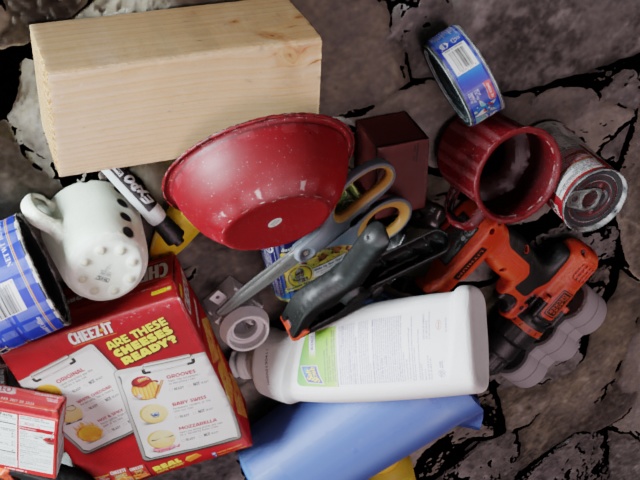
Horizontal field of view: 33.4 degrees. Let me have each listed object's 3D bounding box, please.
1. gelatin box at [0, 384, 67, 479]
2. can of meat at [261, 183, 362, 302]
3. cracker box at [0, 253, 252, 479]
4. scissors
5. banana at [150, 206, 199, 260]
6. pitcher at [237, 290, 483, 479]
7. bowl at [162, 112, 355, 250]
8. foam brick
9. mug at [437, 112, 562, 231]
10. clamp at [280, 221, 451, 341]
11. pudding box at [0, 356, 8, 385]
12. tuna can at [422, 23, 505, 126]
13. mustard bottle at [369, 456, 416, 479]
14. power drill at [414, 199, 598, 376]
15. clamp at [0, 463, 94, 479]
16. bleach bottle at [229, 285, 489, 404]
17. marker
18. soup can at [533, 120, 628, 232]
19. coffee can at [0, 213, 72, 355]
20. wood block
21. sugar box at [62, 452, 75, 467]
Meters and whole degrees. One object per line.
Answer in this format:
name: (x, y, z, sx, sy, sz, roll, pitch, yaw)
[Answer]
gelatin box: (-0.263, 0.167, 0.938, 0.073, 0.030, 0.089, 12, 131, -3)
can of meat: (-0.006, 0.001, 0.989, 0.102, 0.057, 0.084, -20, 131, -10)
cracker box: (-0.172, 0.128, 0.986, 0.164, 0.072, 0.213, -18, 130, 2)
scissors: (0.004, 0.011, 0.950, 0.096, 0.016, 0.202, 29, 110, -40)
banana: (-0.072, -0.046, 0.938, 0.198, 0.037, 0.069, -29, 131, -2)
pitcher: (0.032, 0.174, 1.097, 0.243, 0.149, 0.145, -35, 146, 7)
bowl: (-0.042, -0.036, 0.855, 0.162, 0.055, 0.162, -15, 158, -7)
foam brick: (0.065, -0.068, 0.974, 0.053, 0.051, 0.078, -12, 128, -17)
mug: (0.155, -0.063, 0.988, 0.093, 0.082, 0.117, 23, 102, -34)
clamp: (0.037, 0.036, 0.962, 0.120, 0.039, 0.172, 5, 146, -44)
pudding box: (-0.328, 0.148, 0.963, 0.090, 0.039, 0.113, -6, 126, -20)
tuna can: (0.123, -0.142, 0.924, 0.034, 0.086, 0.086, -31, 130, 2)
mustard bottle: (0.087, 0.284, 1.210, 0.058, 0.096, 0.191, -26, 130, -3)
power drill: (0.180, 0.050, 1.109, 0.187, 0.057, 0.184, 28, 106, -39)
clamp: (-0.224, 0.267, 1.024, 0.165, 0.036, 0.210, -20, 126, 13)
bleach bottle: (0.031, 0.103, 1.018, 0.251, 0.102, 0.068, -6, 167, 22)
marker: (-0.155, -0.040, 0.895, 0.020, 0.020, 0.121, -37, 114, 5)
soup can: (0.236, -0.063, 1.020, 0.068, 0.102, 0.068, -12, 128, -16)
coffee can: (-0.289, 0.052, 0.869, 0.140, 0.103, 0.103, -24, 130, -6)
wood block: (-0.111, -0.123, 0.830, 0.205, 0.090, 0.091, -11, 127, -17)
sugar box: (-0.278, 0.302, 1.093, 0.093, 0.048, 0.176, -15, 130, -11)
